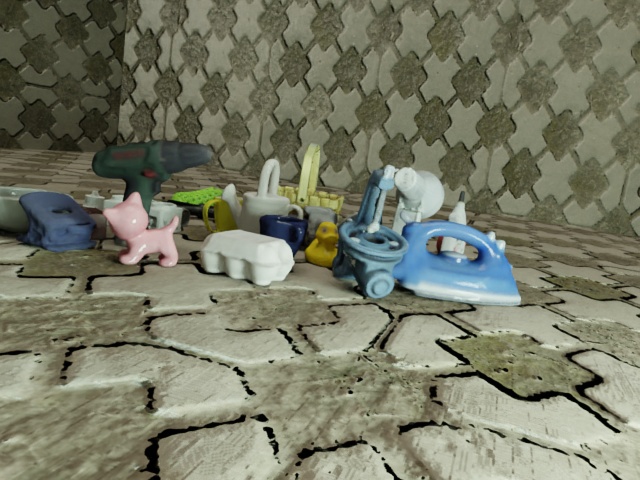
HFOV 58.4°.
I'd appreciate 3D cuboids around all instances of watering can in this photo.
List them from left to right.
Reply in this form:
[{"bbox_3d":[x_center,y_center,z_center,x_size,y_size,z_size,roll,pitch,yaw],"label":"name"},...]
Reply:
[{"bbox_3d":[-0.122,-0.075,1.205,0.173,0.194,0.101,6,10,-10],"label":"watering can"}]

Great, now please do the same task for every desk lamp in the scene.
[{"bbox_3d":[0.217,-0.069,1.393,0.117,0.213,0.204,12,10,25],"label":"desk lamp"}]

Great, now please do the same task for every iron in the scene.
[{"bbox_3d":[0.246,0.032,1.032,0.258,0.141,0.118,7,9,-3],"label":"iron"}]

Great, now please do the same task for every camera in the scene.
[{"bbox_3d":[-0.032,-0.032,1.309,0.137,0.101,0.143,8,9,-2],"label":"camera"}]

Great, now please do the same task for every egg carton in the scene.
[{"bbox_3d":[-0.123,0.027,0.974,0.150,0.069,0.107,12,10,22],"label":"egg carton"}]

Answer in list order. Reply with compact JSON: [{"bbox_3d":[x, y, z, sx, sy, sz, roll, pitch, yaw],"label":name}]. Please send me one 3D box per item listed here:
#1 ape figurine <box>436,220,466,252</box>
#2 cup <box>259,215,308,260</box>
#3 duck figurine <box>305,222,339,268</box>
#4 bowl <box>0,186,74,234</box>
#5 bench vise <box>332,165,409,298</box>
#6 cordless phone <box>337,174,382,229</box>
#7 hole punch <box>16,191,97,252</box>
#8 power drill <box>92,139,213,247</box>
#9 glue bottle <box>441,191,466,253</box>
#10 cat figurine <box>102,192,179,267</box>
[{"bbox_3d":[0.347,-0.010,1.519,0.076,0.092,0.077,4,10,-20],"label":"ape figurine"},{"bbox_3d":[-0.065,0.008,1.060,0.092,0.095,0.117,2,11,-33],"label":"cup"},{"bbox_3d":[0.011,0.004,1.174,0.078,0.086,0.104,5,10,-18],"label":"duck figurine"},{"bbox_3d":[-0.556,-0.053,1.078,0.167,0.075,0.167,8,9,-1],"label":"bowl"},{"bbox_3d":[0.073,-0.027,1.000,0.122,0.220,0.206,1,11,-34],"label":"bench vise"},{"bbox_3d":[0.112,-0.090,1.521,0.093,0.185,0.148,13,11,28],"label":"cordless phone"},{"bbox_3d":[-0.452,-0.033,0.996,0.100,0.091,0.109,12,10,26],"label":"hole punch"},{"bbox_3d":[-0.320,-0.090,1.085,0.229,0.208,0.076,9,10,8],"label":"power drill"},{"bbox_3d":[0.340,-0.037,1.428,0.037,0.173,0.078,15,12,36],"label":"glue bottle"},{"bbox_3d":[-0.299,-0.020,0.962,0.128,0.118,0.067,4,10,-23],"label":"cat figurine"}]
